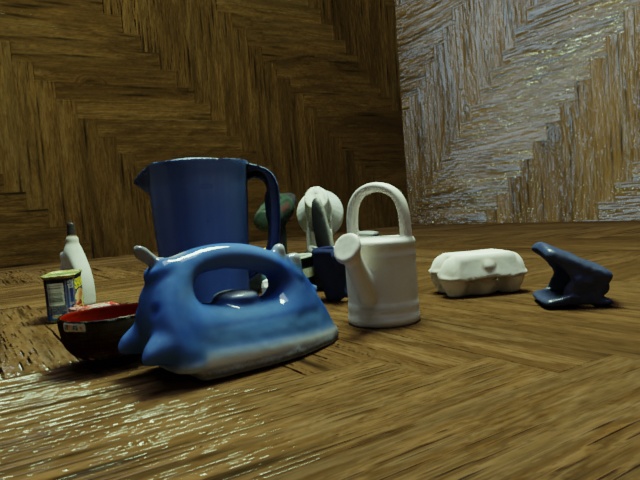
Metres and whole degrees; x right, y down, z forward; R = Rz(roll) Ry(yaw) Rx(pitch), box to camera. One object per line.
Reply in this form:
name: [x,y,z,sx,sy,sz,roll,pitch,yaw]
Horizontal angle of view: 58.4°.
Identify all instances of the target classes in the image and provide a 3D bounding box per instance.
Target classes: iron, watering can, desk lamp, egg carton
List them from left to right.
iron: [-0.088,0.065,0.644,0.259,0.141,0.118,-7,4,-36]
desk lamp: [0.001,-0.021,1.388,0.118,0.213,0.203,-4,3,2]
watering can: [0.081,0.018,0.786,0.100,0.194,0.173,-4,4,11]
egg carton: [0.267,0.055,0.976,0.150,0.069,0.107,-5,3,-8]

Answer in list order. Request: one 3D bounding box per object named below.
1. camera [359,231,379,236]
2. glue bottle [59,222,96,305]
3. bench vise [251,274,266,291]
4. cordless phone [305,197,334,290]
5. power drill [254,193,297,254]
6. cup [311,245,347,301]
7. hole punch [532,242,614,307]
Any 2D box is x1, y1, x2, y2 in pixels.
camera: [0.125,0.029,1.344,0.136,0.101,0.143,-3,4,20]
glue bottle: [-0.502,0.050,1.170,0.078,0.173,0.037,-3,4,27]
bench vise: [-0.184,0.006,1.112,0.121,0.220,0.208,-3,4,22]
cordless phone: [0.011,0.004,1.184,0.094,0.185,0.147,-5,3,-3]
power drill: [-0.097,-0.012,1.397,0.075,0.208,0.230,-4,4,13]
cup: [0.033,0.059,0.995,0.091,0.095,0.118,-4,3,2]
hole punch: [0.361,0.046,0.825,0.101,0.091,0.109,-4,3,8]
